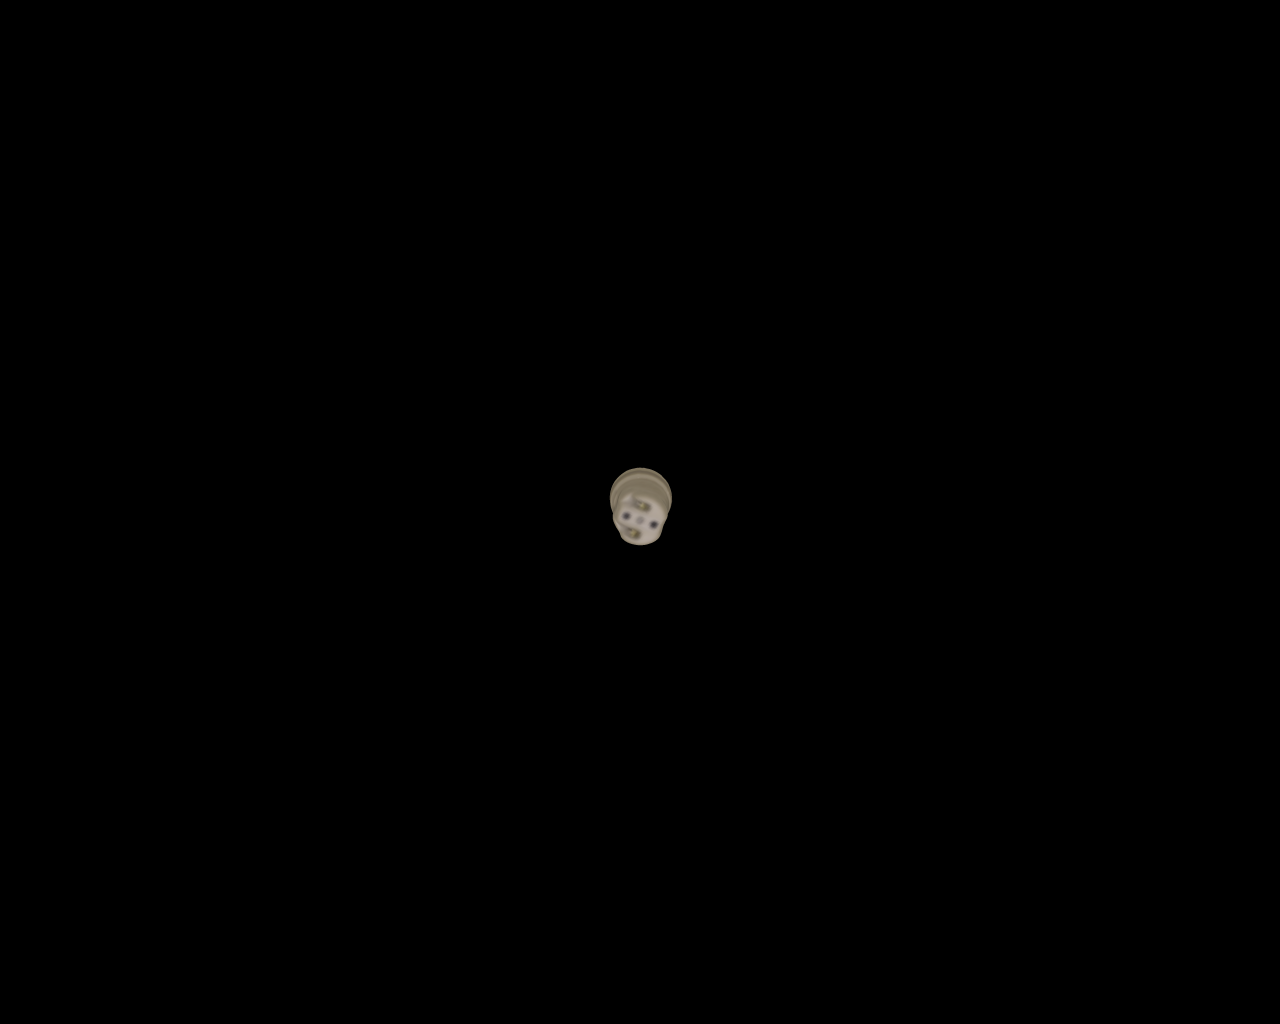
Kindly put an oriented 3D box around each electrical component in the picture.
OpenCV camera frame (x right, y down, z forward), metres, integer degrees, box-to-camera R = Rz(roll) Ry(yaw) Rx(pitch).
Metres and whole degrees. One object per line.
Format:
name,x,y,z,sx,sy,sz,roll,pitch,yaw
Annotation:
electrical component,0.001,-0.003,0.650,0.040,0.040,0.046,0,21,0
